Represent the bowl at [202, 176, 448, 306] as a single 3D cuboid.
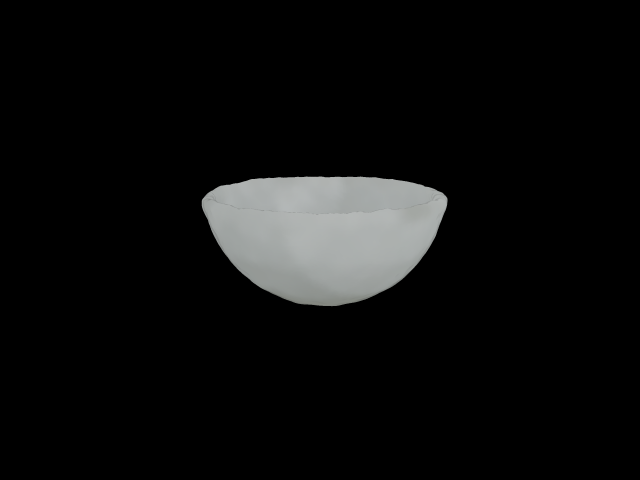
[{"bbox_3d":[0.004,0.001,0.400,0.167,0.075,0.167,0,14,0],"label":"bowl"}]
